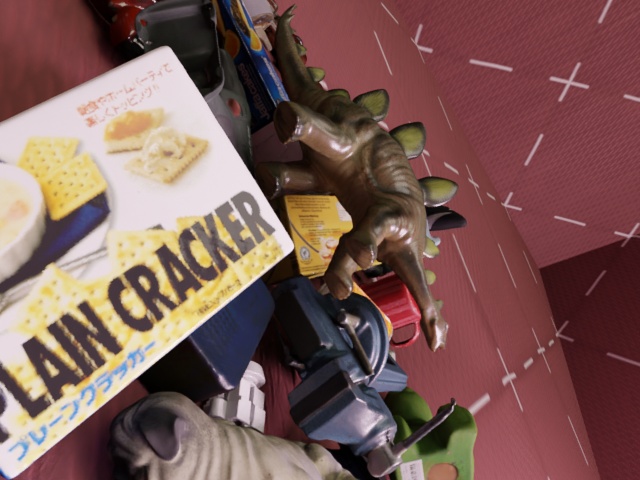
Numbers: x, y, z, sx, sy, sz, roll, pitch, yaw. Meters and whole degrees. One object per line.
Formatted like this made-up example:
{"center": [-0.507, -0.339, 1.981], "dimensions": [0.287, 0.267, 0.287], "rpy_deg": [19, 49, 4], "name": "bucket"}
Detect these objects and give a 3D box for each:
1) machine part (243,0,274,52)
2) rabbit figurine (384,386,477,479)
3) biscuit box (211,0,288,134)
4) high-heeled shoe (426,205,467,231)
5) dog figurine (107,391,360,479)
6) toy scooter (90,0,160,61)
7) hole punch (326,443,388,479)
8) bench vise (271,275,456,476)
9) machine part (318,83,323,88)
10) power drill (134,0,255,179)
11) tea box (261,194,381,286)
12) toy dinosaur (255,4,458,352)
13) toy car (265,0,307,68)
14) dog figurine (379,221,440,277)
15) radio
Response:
{"center": [-0.138, -0.386, 0.789], "dimensions": [0.243, 0.079, 0.079], "rpy_deg": [64, 25, -5], "name": "machine part"}
{"center": [0.137, 0.263, 0.701], "dimensions": [0.170, 0.121, 0.159], "rpy_deg": [-111, -179, -75], "name": "rabbit figurine"}
{"center": [-0.108, -0.244, 0.737], "dimensions": [0.202, 0.063, 0.059], "rpy_deg": [63, 26, -5], "name": "biscuit box"}
{"center": [0.196, -0.097, 1.051], "dimensions": [0.086, 0.249, 0.145], "rpy_deg": [-13, 103, -29], "name": "high-heeled shoe"}
{"center": [-0.065, 0.178, 0.430], "dimensions": [0.190, 0.121, 0.172], "rpy_deg": [46, -7, -2], "name": "dog figurine"}
{"center": [-0.199, -0.275, 0.578], "dimensions": [0.135, 0.075, 0.184], "rpy_deg": [48, 35, -31], "name": "toy scooter"}
{"center": [0.039, 0.278, 0.557], "dimensions": [0.142, 0.092, 0.116], "rpy_deg": [51, -4, -27], "name": "hole punch"}
{"center": [0.044, 0.142, 0.586], "dimensions": [0.224, 0.129, 0.240], "rpy_deg": [44, 8, 32], "name": "bench vise"}
{"center": [-0.008, -0.191, 0.892], "dimensions": [0.179, 0.056, 0.179], "rpy_deg": [42, 33, -37], "name": "machine part"}
{"center": [-0.120, -0.151, 0.560], "dimensions": [0.207, 0.086, 0.232], "rpy_deg": [95, -13, -73], "name": "power drill"}
{"center": [-0.001, -0.002, 0.676], "dimensions": [0.169, 0.068, 0.098], "rpy_deg": [-2, 76, -49], "name": "tea box"}
{"center": [0.030, -0.097, 0.604], "dimensions": [0.198, 0.105, 0.471], "rpy_deg": [-16, 72, -40], "name": "toy dinosaur"}
{"center": [-0.088, -0.373, 0.905], "dimensions": [0.202, 0.053, 0.089], "rpy_deg": [51, 32, -30], "name": "toy car"}
{"center": [0.109, -0.060, 0.950], "dimensions": [0.219, 0.108, 0.191], "rpy_deg": [62, 26, 2], "name": "dog figurine"}
{"center": [-0.136, 0.012, 0.449], "dimensions": [0.229, 0.073, 0.131], "rpy_deg": [59, 25, -16], "name": "radio"}
